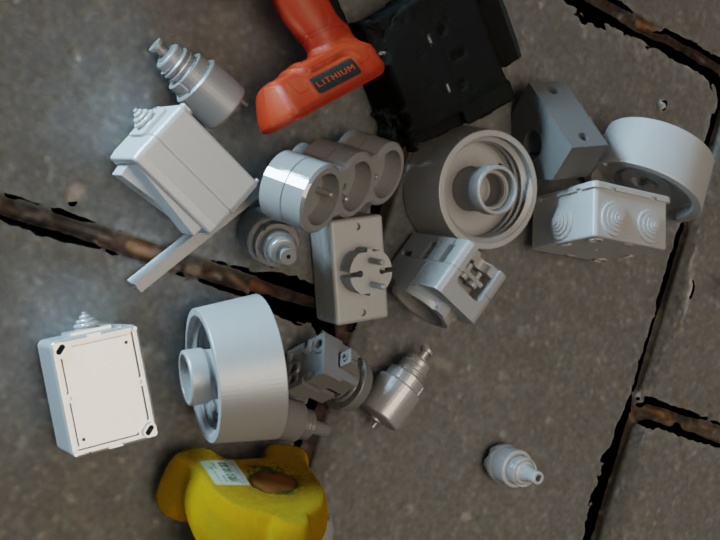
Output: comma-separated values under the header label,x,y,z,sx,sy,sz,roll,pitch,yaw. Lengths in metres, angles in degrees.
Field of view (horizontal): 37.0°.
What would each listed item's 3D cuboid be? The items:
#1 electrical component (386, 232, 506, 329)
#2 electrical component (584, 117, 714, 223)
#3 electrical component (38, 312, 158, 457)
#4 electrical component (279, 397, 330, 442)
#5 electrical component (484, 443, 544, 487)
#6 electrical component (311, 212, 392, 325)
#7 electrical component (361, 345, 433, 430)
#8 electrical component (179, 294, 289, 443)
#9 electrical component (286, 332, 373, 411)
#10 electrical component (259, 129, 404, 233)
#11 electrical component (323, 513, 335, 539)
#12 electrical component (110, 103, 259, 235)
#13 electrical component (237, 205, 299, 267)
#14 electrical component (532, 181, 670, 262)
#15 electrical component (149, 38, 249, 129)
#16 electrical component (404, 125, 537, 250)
label,x,y,z,sx,sy,sz,roll,pitch,yaw
electrical component,0.064,0.009,0.870,0.050,0.089,0.055,43,76,-26
electrical component,0.261,-0.095,0.958,0.108,0.108,0.060,32,74,-28
electrical component,-0.188,0.077,0.760,0.062,0.061,0.096,-12,94,-27
electrical component,-0.051,0.120,0.852,0.061,0.035,0.035,21,86,-32
electrical component,0.138,0.175,0.945,0.035,0.061,0.035,-4,97,-28
electrical component,0.000,0.000,0.842,0.047,0.076,0.083,-8,100,-27
electrical component,0.033,0.096,0.891,0.040,0.040,0.078,45,74,-25
electrical component,-0.098,0.074,0.782,0.060,0.108,0.108,-7,99,-22
electrical component,-0.023,0.083,0.852,0.055,0.066,0.048,30,46,-36
electrical component,-0.033,-0.074,0.818,0.138,0.074,0.052,-27,132,-52
electrical component,-0.039,0.228,0.871,0.035,0.035,0.061,-1,99,-29
electrical component,-0.133,-0.073,0.769,0.096,0.062,0.061,46,74,-25
electrical component,-0.065,-0.022,0.806,0.040,0.078,0.040,-7,111,-19
electrical component,0.208,-0.040,0.939,0.100,0.100,0.048,9,79,-29
electrical component,-0.119,-0.137,0.781,0.078,0.040,0.040,41,76,-26
electrical component,0.098,-0.067,0.896,0.108,0.060,0.108,-3,97,-28
